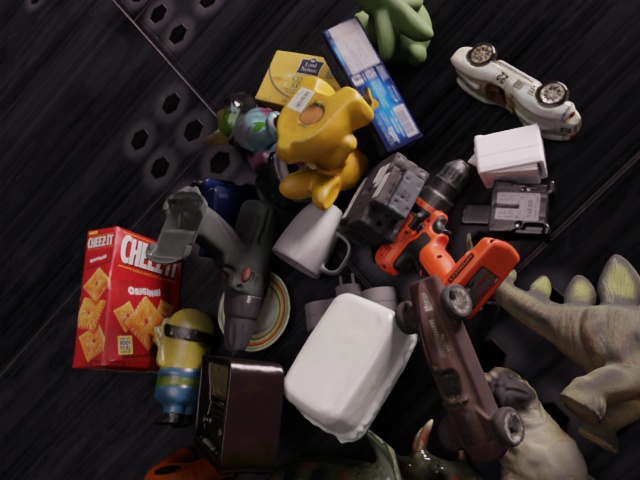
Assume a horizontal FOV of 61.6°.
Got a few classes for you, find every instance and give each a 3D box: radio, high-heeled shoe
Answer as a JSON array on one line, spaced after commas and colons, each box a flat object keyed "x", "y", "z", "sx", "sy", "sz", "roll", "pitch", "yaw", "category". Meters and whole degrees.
[{"x": -0.115, "y": 0.224, "z": 0.715, "sx": 0.229, "sy": 0.073, "sz": 0.131, "roll": 151, "pitch": 125, "yaw": -68, "category": "radio"}, {"x": 0.106, "y": 0.128, "z": 0.725, "sx": 0.249, "sy": 0.086, "sz": 0.145, "roll": -30, "pitch": 29, "yaw": -3, "category": "high-heeled shoe"}]

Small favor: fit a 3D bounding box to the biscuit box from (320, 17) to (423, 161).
[{"x": 0.073, "y": -0.217, "z": 0.786, "sx": 0.059, "sy": 0.063, "sz": 0.202, "roll": -28, "pitch": 88, "yaw": -5, "category": "biscuit box"}]

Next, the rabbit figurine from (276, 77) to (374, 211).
[{"x": 0.018, "y": -0.120, "z": 0.767, "sx": 0.122, "sy": 0.173, "sz": 0.162, "roll": 20, "pitch": 78, "yaw": 32, "category": "rabbit figurine"}]

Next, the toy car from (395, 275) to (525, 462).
[{"x": 0.143, "y": 0.139, "z": 0.579, "sx": 0.089, "sy": 0.053, "sz": 0.202, "roll": -30, "pitch": 79, "yaw": 51, "category": "toy car"}]

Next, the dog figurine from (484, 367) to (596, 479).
[{"x": 0.221, "y": 0.260, "z": 0.600, "sx": 0.172, "sy": 0.121, "sz": 0.191, "roll": -48, "pitch": 45, "yaw": 2, "category": "dog figurine"}]

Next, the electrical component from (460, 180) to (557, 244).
[{"x": 0.242, "y": -0.039, "z": 0.701, "sx": 0.119, "sy": 0.047, "sz": 0.075, "roll": 9, "pitch": 78, "yaw": 28, "category": "electrical component"}]

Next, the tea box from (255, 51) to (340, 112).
[{"x": -0.011, "y": -0.244, "z": 0.887, "sx": 0.170, "sy": 0.068, "sz": 0.098, "roll": 19, "pitch": 84, "yaw": 32, "category": "tea box"}]

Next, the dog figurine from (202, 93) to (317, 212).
[{"x": -0.100, "y": -0.146, "z": 0.879, "sx": 0.219, "sy": 0.108, "sz": 0.191, "roll": 10, "pitch": 112, "yaw": 48, "category": "dog figurine"}]

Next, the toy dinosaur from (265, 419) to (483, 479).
[{"x": -0.006, "y": 0.339, "z": 0.678, "sx": 0.405, "sy": 0.131, "sz": 0.192, "roll": -22, "pitch": 53, "yaw": 25, "category": "toy dinosaur"}]

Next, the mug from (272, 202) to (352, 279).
[{"x": -0.002, "y": -0.002, "z": 0.801, "sx": 0.110, "sy": 0.080, "sz": 0.107, "roll": 25, "pitch": 80, "yaw": 26, "category": "mug"}]

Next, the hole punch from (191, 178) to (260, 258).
[{"x": -0.153, "y": -0.031, "z": 0.861, "sx": 0.092, "sy": 0.142, "sz": 0.115, "roll": 45, "pitch": 111, "yaw": 32, "category": "hole punch"}]

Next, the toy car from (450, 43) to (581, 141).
[{"x": 0.261, "y": -0.199, "z": 0.725, "sx": 0.056, "sy": 0.073, "sz": 0.202, "roll": -46, "pitch": 59, "yaw": 3, "category": "toy car"}]

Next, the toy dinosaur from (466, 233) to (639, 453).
[{"x": 0.335, "y": 0.121, "z": 0.556, "sx": 0.472, "sy": 0.105, "sz": 0.198, "roll": 25, "pitch": 68, "yaw": 33, "category": "toy dinosaur"}]

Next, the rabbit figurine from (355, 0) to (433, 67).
[{"x": 0.095, "y": -0.334, "z": 0.799, "sx": 0.121, "sy": 0.170, "sz": 0.159, "roll": -26, "pitch": 63, "yaw": 19, "category": "rabbit figurine"}]

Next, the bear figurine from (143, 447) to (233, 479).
[{"x": -0.184, "y": 0.411, "z": 0.759, "sx": 0.120, "sy": 0.132, "sz": 0.195, "roll": -14, "pitch": 87, "yaw": 29, "category": "bear figurine"}]

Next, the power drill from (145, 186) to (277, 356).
[{"x": -0.140, "y": 0.033, "z": 0.760, "sx": 0.086, "sy": 0.207, "sz": 0.232, "roll": 2, "pitch": 69, "yaw": 38, "category": "power drill"}]

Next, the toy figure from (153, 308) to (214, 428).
[{"x": -0.212, "y": 0.198, "z": 0.846, "sx": 0.089, "sy": 0.082, "sz": 0.180, "roll": -6, "pitch": 65, "yaw": 11, "category": "toy figure"}]

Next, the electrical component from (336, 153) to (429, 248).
[{"x": 0.087, "y": -0.052, "z": 0.733, "sx": 0.058, "sy": 0.134, "sz": 0.115, "roll": 31, "pitch": 78, "yaw": -12, "category": "electrical component"}]
